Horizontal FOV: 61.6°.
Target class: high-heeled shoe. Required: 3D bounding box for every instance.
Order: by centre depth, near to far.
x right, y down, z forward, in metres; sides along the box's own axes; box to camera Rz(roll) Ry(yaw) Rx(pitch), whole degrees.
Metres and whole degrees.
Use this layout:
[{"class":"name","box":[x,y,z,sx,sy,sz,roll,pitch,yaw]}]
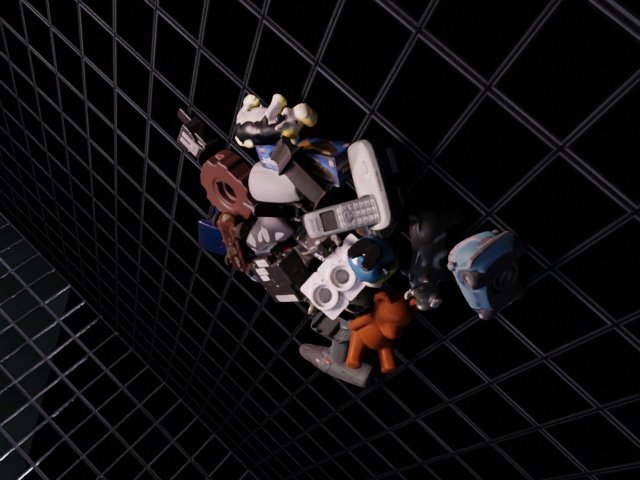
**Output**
[{"class":"high-heeled shoe","box":[-0.093,-0.007,1.186,0.145,0.086,0.248,30,163,21]}]

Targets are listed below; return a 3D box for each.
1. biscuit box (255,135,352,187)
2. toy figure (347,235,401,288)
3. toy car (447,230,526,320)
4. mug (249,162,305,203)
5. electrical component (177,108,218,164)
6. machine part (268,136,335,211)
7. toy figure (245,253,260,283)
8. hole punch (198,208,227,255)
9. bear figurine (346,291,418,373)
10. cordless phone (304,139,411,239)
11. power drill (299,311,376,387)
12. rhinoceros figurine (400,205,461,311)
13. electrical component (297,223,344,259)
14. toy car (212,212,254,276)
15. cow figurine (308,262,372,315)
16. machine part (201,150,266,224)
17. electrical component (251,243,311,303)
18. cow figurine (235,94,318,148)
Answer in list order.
[{"class":"biscuit box","box":[-0.028,-0.156,1.002,0.203,0.063,0.059,17,135,36]},{"class":"toy figure","box":[0.098,0.036,0.934,0.180,0.089,0.082,52,-164,-73]},{"class":"toy car","box":[0.262,0.045,0.863,0.103,0.109,0.161,45,166,49]},{"class":"mug","box":[-0.074,-0.107,1.092,0.107,0.081,0.109,10,155,32]},{"class":"electrical component","box":[-0.292,-0.242,1.221,0.119,0.048,0.075,48,146,-3]},{"class":"machine part","box":[-0.033,-0.117,0.953,0.139,0.039,0.084,49,143,-3]},{"class":"toy figure","box":[-0.133,0.092,1.370,0.154,0.058,0.064,35,150,10]},{"class":"hole punch","box":[-0.245,-0.016,1.360,0.116,0.092,0.142,33,140,15]},{"class":"bear figurine","box":[0.136,0.189,1.114,0.120,0.132,0.195,11,153,-14]},{"class":"cordless phone","box":[0.046,-0.080,0.896,0.184,0.089,0.146,-14,93,29]},{"class":"power drill","box":[0.028,0.270,1.350,0.232,0.086,0.207,23,135,30]},{"class":"rhinoceros figurine","box":[0.187,0.033,0.909,0.073,0.112,0.190,17,127,33]},{"class":"electrical component","box":[-0.002,-0.004,1.065,0.045,0.078,0.102,37,-162,-35]},{"class":"toy car","box":[-0.202,0.016,1.280,0.089,0.053,0.201,22,142,24]},{"class":"cow figurine","box":[0.028,0.115,1.195,0.195,0.085,0.127,8,129,37]},{"class":"machine part","box":[-0.201,-0.117,1.237,0.180,0.056,0.179,29,141,27]},{"class":"electrical component","box":[-0.081,0.069,1.143,0.115,0.058,0.134,-9,120,49]},{"class":"cow figurine","box":[-0.085,-0.207,0.971,0.168,0.098,0.068,14,161,42]}]
